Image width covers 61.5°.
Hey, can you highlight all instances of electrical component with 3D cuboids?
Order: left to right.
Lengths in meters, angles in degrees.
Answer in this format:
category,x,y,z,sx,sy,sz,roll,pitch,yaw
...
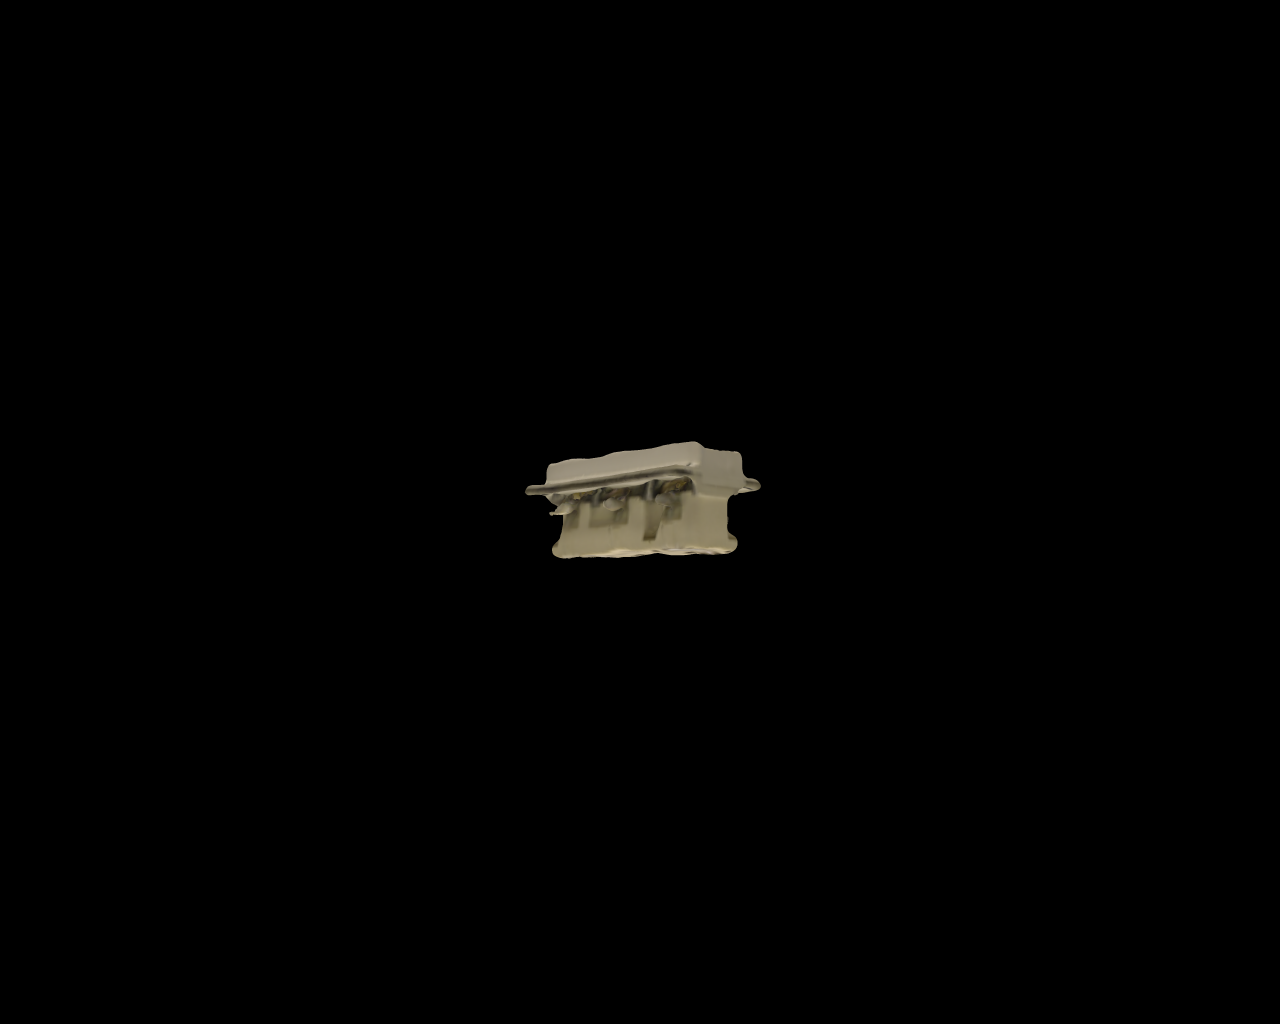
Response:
category,x,y,z,sx,sy,sz,roll,pitch,yaw
electrical component,0.001,-0.003,0.650,0.121,0.063,0.079,-5,-8,40
